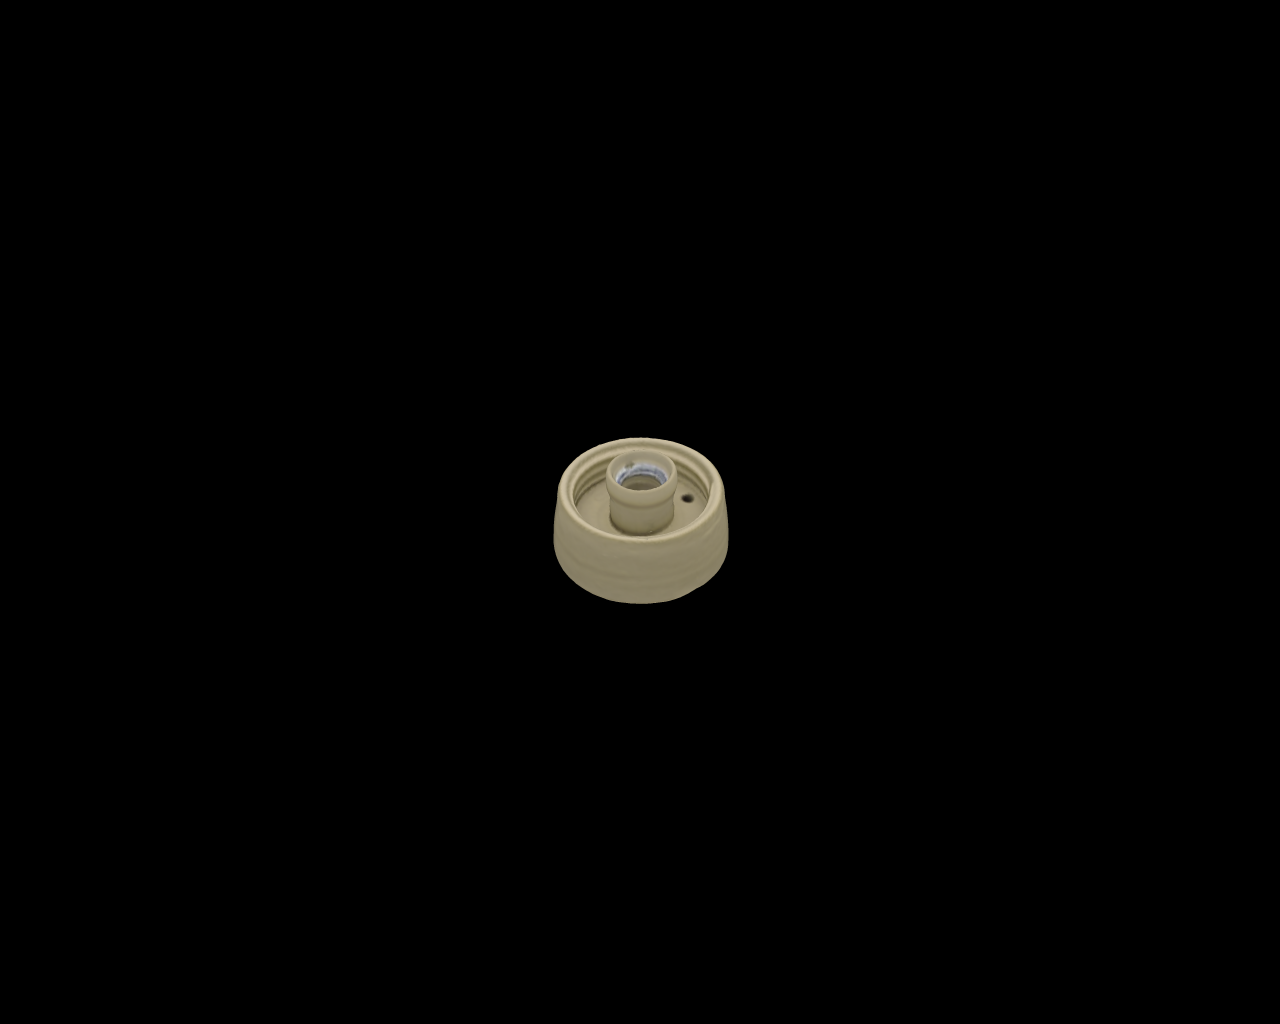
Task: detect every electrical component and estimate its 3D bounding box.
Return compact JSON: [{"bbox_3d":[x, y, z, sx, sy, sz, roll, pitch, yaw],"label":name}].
[{"bbox_3d":[0.001,-0.003,0.650,0.108,0.060,0.108,0,40,0],"label":"electrical component"}]
